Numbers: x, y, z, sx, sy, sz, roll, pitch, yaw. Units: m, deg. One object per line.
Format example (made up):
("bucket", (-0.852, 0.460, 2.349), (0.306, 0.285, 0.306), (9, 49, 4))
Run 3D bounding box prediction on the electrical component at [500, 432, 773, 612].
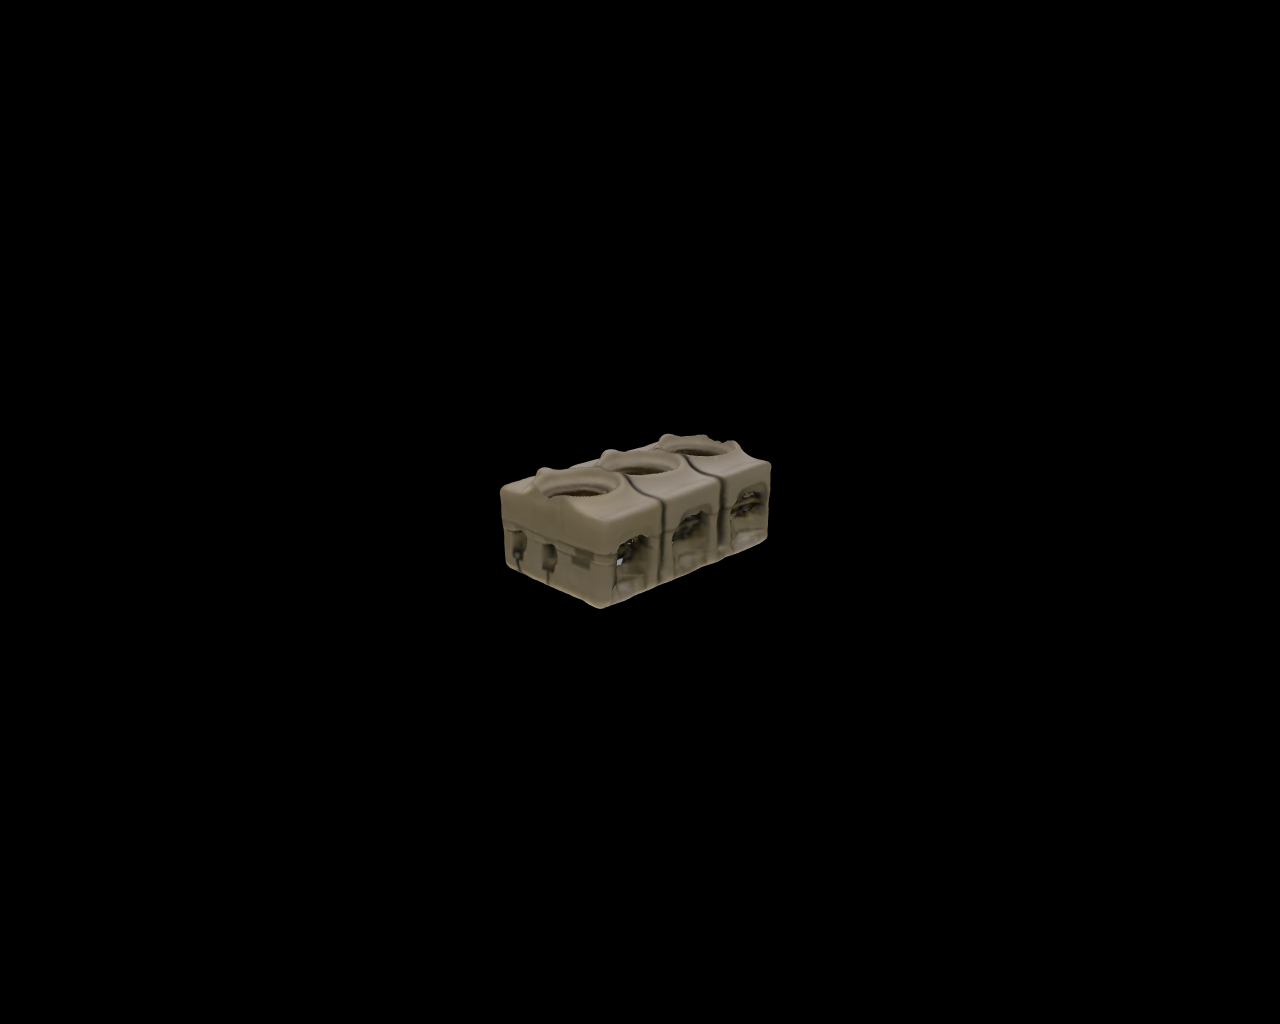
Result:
("electrical component", (0.001, -0.003, 0.650), (0.089, 0.061, 0.150), (18, 26, 41))
